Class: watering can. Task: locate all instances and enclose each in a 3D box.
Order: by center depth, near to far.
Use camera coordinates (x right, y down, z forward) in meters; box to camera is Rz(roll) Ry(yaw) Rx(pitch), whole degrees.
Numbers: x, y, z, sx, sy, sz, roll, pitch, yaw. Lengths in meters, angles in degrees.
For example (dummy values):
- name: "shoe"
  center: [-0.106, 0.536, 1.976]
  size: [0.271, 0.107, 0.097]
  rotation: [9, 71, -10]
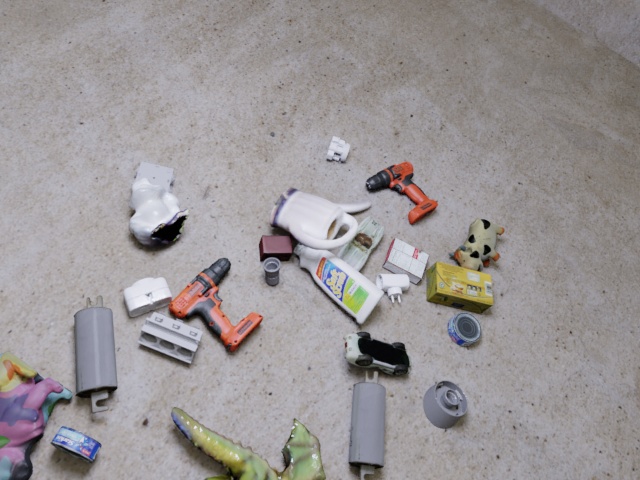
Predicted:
- name: "watering can"
  center: [0.004, -0.069, 1.381]
  size: [0.225, 0.102, 0.353]
  rotation: [23, 29, 13]

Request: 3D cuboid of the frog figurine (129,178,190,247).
- name: "frog figurine"
  center: [-0.406, -0.066, 1.244]
  size: [0.161, 0.120, 0.139]
  rotation: [38, 70, 20]

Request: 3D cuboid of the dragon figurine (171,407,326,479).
- name: "dragon figurine"
  center: [-0.103, 0.462, 1.048]
  size: [0.245, 0.120, 0.414]
  rotation: [-21, 70, -47]
